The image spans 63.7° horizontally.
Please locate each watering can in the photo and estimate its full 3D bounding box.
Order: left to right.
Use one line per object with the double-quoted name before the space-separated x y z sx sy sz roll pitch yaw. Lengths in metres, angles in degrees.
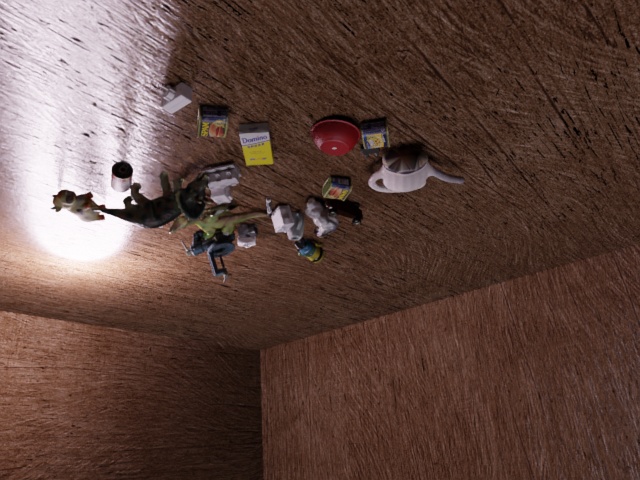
"watering can" 0.342 -0.240 1.813 0.347 0.106 0.220 -7 -26 5

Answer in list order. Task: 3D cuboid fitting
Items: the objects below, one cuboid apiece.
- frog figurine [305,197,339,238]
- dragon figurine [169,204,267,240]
"frog figurine" 0.006 -0.103 2.052 0.122 0.157 0.140 -10 21 11
"dragon figurine" -0.365 -0.086 1.938 0.412 0.122 0.241 -15 -3 -21
